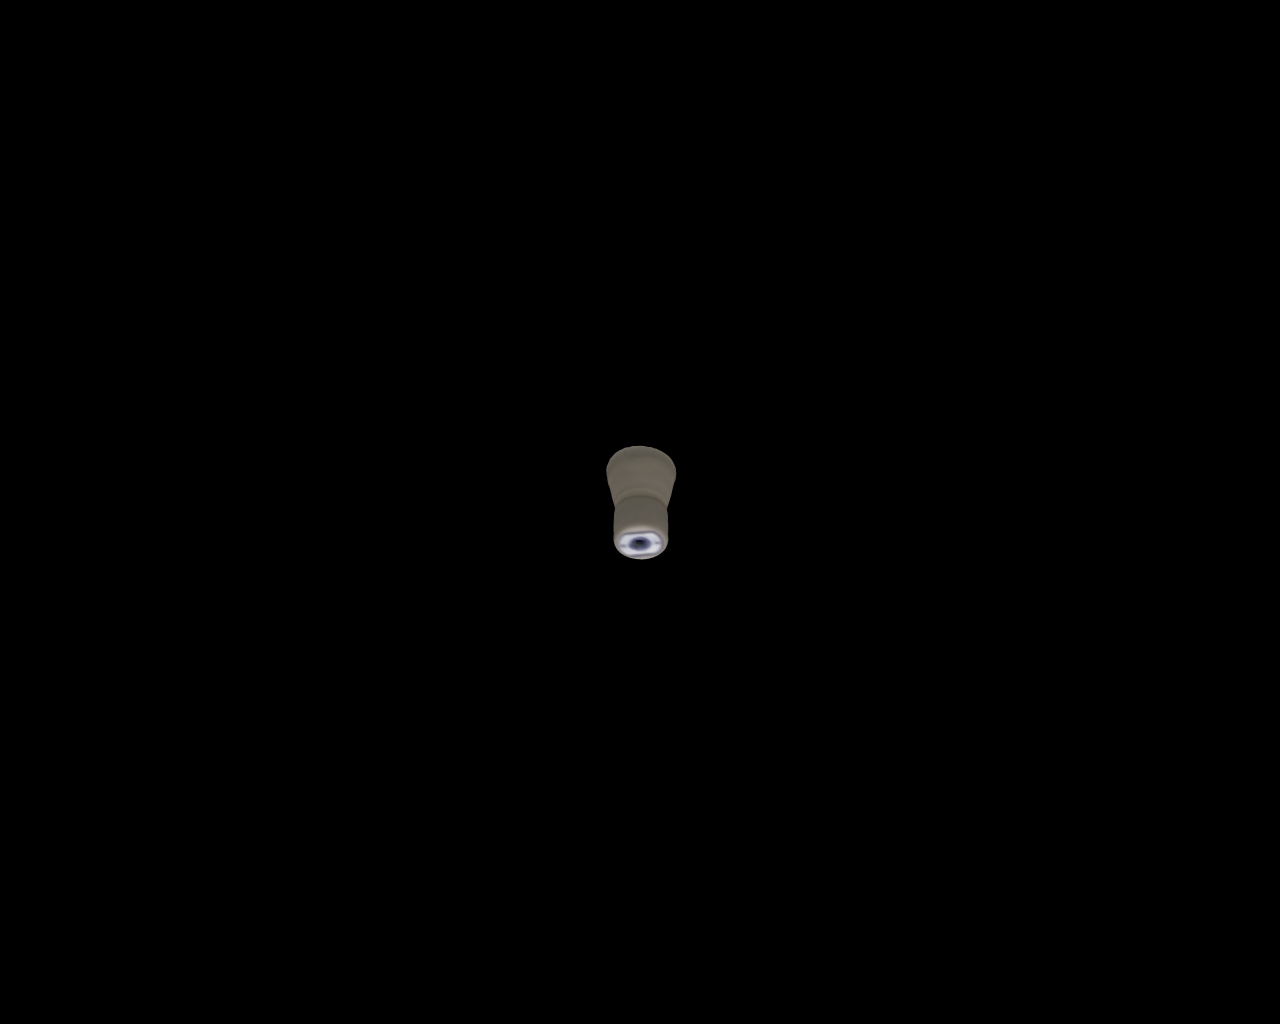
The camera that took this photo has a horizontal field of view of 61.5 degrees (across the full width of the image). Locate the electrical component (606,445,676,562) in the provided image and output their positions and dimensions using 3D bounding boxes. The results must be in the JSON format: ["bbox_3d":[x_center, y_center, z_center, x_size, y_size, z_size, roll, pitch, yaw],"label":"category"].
[{"bbox_3d":[0.001,-0.003,0.650,0.044,0.065,0.044,0,-43,0],"label":"electrical component"}]
